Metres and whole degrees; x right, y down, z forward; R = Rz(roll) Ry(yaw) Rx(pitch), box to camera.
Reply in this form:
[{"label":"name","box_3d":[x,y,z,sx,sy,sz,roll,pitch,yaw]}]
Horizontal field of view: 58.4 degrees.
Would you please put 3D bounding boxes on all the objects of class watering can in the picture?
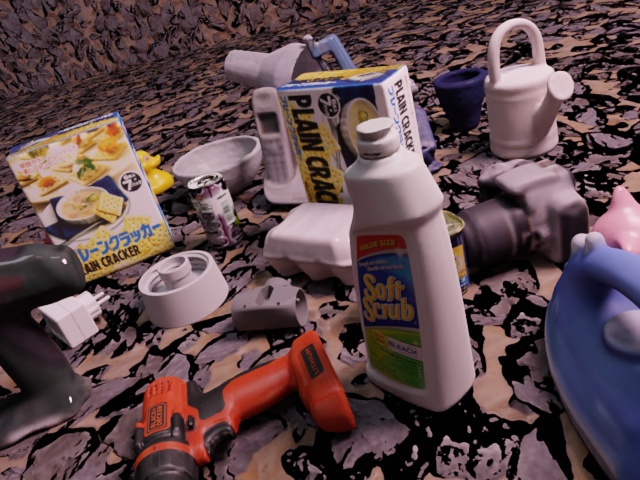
[{"label":"watering can","box_3d":[0.300,-0.226,0.844,0.101,0.194,0.172,-35,34,-30]}]

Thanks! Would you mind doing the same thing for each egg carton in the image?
[{"label":"egg carton","box_3d":[0.007,0.003,0.723,0.149,0.069,0.107,5,35,33]}]

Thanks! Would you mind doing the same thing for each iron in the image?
[{"label":"iron","box_3d":[0.231,0.067,0.421,0.118,0.142,0.258,-17,29,-1]}]

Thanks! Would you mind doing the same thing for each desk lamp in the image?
[{"label":"desk lamp","box_3d":[-0.085,-0.255,1.072,0.202,0.214,0.118,3,34,31]}]

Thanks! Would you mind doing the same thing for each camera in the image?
[{"label":"camera","box_3d":[0.210,-0.033,0.650,0.137,0.101,0.143,-19,29,-5]}]

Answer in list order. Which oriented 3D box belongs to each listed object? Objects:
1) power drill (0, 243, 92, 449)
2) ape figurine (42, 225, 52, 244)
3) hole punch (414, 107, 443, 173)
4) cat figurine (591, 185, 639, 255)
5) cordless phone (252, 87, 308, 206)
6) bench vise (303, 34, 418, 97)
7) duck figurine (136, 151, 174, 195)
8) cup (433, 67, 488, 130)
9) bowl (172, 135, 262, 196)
[{"label":"power drill","box_3d":[-0.336,0.104,0.576,0.230,0.209,0.075,-24,30,-13]},{"label":"ape figurine","box_3d":[-0.417,-0.005,0.930,0.078,0.092,0.076,-18,29,-3]},{"label":"hole punch","box_3d":[0.130,-0.152,0.909,0.108,0.091,0.101,-13,29,5]},{"label":"cat figurine","box_3d":[0.296,-0.001,0.532,0.128,0.118,0.067,-33,33,-28]},{"label":"cordless phone","box_3d":[-0.032,-0.147,0.885,0.147,0.185,0.094,-2,32,24]},{"label":"bench vise","box_3d":[0.059,-0.271,1.020,0.207,0.220,0.121,-23,30,-12]},{"label":"duck figurine","box_3d":[-0.349,-0.130,1.121,0.105,0.086,0.077,-23,29,-12]},{"label":"cup","box_3d":[0.263,-0.245,1.000,0.117,0.095,0.091,-8,30,15]},{"label":"bowl","box_3d":[-0.174,-0.122,1.028,0.167,0.075,0.167,-12,29,7]}]
